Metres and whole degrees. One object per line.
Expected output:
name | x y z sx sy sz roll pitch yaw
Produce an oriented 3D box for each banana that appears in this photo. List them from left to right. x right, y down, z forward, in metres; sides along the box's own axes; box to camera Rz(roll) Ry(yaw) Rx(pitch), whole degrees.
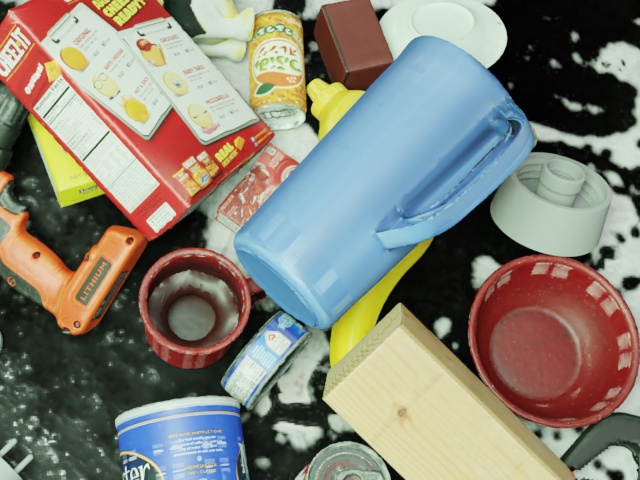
banana | 0.050 0.065 0.973 0.069 0.037 0.197 25 67 -18

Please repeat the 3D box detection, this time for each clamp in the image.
clamp | 0.310 0.206 0.963 0.209 0.036 0.164 -16 73 -13

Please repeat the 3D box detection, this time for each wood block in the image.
wood block | 0.109 0.161 0.882 0.206 0.090 0.091 45 99 -3

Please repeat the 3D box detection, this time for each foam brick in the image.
foam brick | 0.032 -0.191 1.056 0.051 0.053 0.078 -15 74 -15

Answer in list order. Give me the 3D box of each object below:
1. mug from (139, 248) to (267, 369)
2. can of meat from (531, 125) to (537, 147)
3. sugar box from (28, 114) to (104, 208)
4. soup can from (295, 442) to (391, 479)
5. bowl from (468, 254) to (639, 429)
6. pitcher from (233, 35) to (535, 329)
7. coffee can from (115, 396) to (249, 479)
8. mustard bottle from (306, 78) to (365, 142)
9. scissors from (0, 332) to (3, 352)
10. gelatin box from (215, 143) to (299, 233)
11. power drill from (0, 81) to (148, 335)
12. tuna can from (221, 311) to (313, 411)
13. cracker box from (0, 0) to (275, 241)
mug | -0.099 0.059 0.922 0.117 0.081 0.093 -22 75 -17
can of meat | 0.148 -0.103 1.041 0.083 0.057 0.102 -36 80 -22
sugar box | -0.226 -0.127 0.990 0.093 0.048 0.176 -20 75 -17
soup can | 0.014 0.208 0.875 0.068 0.102 0.068 3 69 -9
bowl | 0.206 0.097 0.976 0.162 0.055 0.162 3 69 -9
pitcher | 0.052 -0.042 0.875 0.145 0.149 0.242 42 75 9
coffee can | -0.105 0.206 0.855 0.102 0.103 0.140 -6 71 -12
mustard bottle | 0.055 -0.086 1.007 0.096 0.058 0.192 -31 67 -32
scissors | -0.361 0.123 0.887 0.201 0.016 0.096 -37 80 -20
gelatin box | -0.043 -0.036 0.995 0.073 0.030 0.089 35 69 3
power drill | -0.245 -0.020 0.912 0.187 0.057 0.184 31 95 3
tuna can | -0.046 0.102 0.913 0.034 0.086 0.086 39 68 7
cracker box | -0.162 -0.123 0.929 0.213 0.072 0.164 48 37 -4
